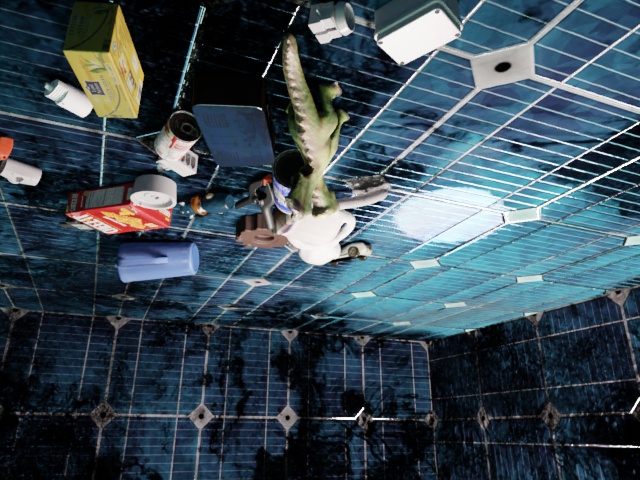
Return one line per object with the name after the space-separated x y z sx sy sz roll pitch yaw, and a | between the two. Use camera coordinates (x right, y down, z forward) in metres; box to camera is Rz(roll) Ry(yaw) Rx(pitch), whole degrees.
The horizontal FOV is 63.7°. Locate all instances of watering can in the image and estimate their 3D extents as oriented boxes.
0.004 -0.069 1.369 0.223 0.106 0.341 16 144 -28 | watering can

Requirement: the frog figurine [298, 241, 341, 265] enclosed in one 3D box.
0.007 0.013 1.560 0.136 0.124 0.158 32 159 -21 | frog figurine

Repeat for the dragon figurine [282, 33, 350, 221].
-0.022 -0.155 0.946 0.122 0.246 0.404 -1 161 15 | dragon figurine
